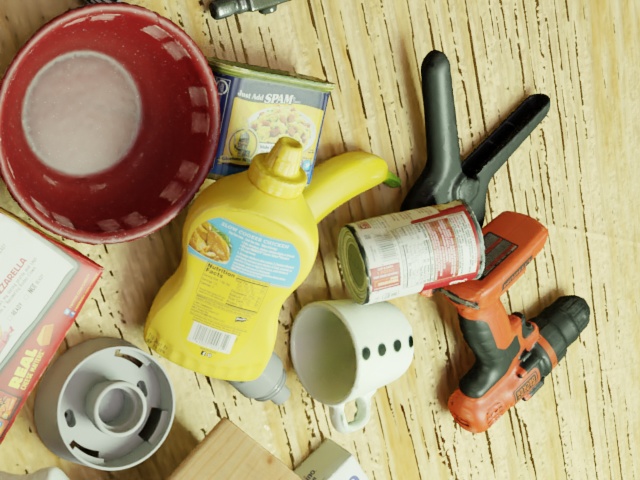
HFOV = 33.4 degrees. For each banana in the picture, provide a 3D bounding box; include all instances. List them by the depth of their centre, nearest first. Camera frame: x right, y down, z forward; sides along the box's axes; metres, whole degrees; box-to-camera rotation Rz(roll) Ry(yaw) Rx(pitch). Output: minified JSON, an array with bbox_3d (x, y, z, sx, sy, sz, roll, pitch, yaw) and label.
[{"bbox_3d":[-0.010,-0.016,0.853,0.197,0.037,0.069,-38,122,-20],"label":"banana"}]

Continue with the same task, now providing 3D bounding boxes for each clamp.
[{"bbox_3d":[0.112,-0.055,0.922,0.164,0.036,0.210,20,95,-43],"label":"clamp"}]

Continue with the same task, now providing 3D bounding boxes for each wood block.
[{"bbox_3d":[-0.108,0.244,0.785,0.205,0.090,0.091,-47,170,-30],"label":"wood block"}]

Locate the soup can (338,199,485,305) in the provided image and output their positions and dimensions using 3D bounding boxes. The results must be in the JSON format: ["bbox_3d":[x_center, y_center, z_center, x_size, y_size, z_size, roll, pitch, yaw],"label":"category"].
[{"bbox_3d":[0.073,0.010,0.864,0.102,0.069,0.068,-13,112,-15],"label":"soup can"}]

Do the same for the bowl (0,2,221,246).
[{"bbox_3d":[-0.150,-0.081,0.723,0.161,0.055,0.162,-11,110,-32],"label":"bowl"}]

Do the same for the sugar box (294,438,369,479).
[{"bbox_3d":[0.024,0.272,0.960,0.093,0.048,0.176,-42,125,-17],"label":"sugar box"}]

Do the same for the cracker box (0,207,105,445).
[{"bbox_3d":[-0.269,0.034,0.667,0.213,0.072,0.164,34,83,-36],"label":"cracker box"}]

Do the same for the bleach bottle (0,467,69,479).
[{"bbox_3d":[-0.251,0.172,0.656,0.250,0.068,0.102,-5,115,-3],"label":"bleach bottle"}]

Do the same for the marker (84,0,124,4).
[{"bbox_3d":[-0.155,-0.169,0.715,0.121,0.020,0.020,39,81,-37],"label":"marker"}]

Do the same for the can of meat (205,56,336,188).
[{"bbox_3d":[-0.046,-0.086,0.794,0.101,0.058,0.084,4,104,-35],"label":"can of meat"}]

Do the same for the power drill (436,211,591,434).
[{"bbox_3d":[0.181,0.067,0.981,0.184,0.057,0.187,-40,134,-24],"label":"power drill"}]

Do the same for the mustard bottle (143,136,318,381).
[{"bbox_3d":[-0.055,0.010,0.766,0.096,0.058,0.192,21,119,-8],"label":"mustard bottle"}]
